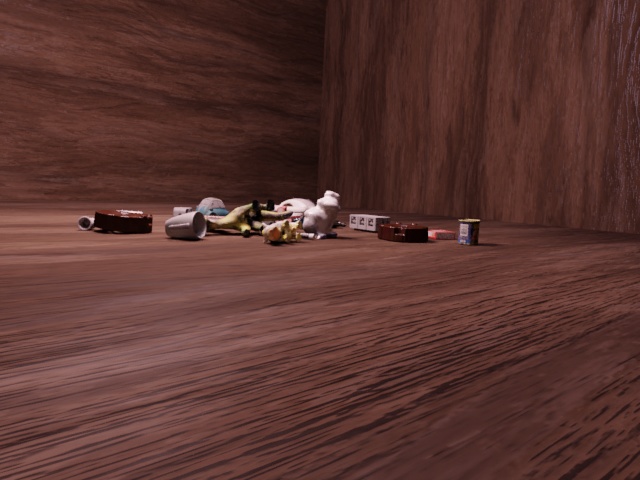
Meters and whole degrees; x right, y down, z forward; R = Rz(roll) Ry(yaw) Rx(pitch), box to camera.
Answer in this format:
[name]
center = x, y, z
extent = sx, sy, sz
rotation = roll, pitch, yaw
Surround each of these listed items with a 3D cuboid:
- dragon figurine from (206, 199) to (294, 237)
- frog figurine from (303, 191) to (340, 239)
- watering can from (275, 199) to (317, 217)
[dragon figurine]
center = -0.284, -0.070, 1.781
extent = 0.242, 0.122, 0.411
rotation = -3, 1, 26
[frog figurine]
center = 0.005, -0.089, 1.762
extent = 0.137, 0.159, 0.123
rotation = -1, 5, -38
[watering can]
center = -0.073, -0.147, 2.504
extent = 0.348, 0.103, 0.225
rotation = 4, 6, 18
